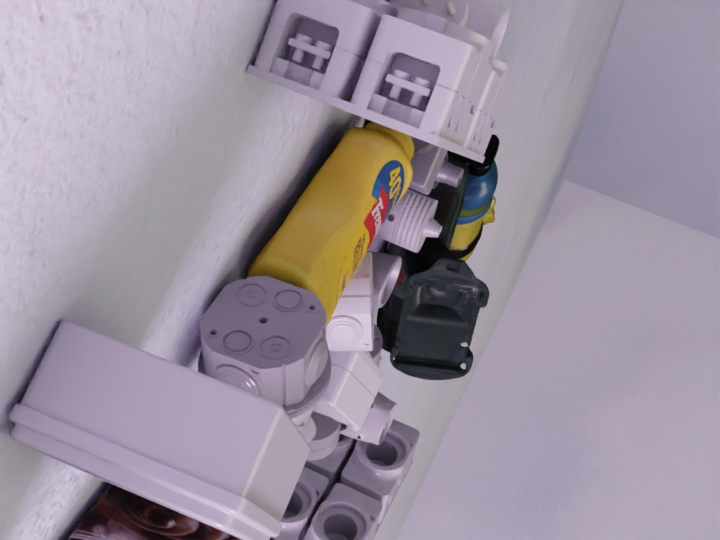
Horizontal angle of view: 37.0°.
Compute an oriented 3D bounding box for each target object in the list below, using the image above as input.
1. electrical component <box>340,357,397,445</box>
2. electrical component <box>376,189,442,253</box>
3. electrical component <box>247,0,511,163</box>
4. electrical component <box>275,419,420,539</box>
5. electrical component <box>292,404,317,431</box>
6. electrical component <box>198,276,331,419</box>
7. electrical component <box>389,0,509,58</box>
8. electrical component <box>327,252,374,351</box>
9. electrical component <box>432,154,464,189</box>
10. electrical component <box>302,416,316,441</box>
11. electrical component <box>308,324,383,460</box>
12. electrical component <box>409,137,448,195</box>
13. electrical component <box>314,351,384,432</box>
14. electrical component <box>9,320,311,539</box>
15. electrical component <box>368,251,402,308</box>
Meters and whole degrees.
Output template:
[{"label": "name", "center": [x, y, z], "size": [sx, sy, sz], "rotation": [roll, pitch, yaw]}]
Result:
[{"label": "electrical component", "center": [-0.002, 0.115, 1.021], "size": [0.043, 0.077, 0.079], "rotation": [-24, 136, -73]}, {"label": "electrical component", "center": [0.024, -0.044, 0.827], "size": [0.043, 0.081, 0.043], "rotation": [23, 90, -79]}, {"label": "electrical component", "center": [0.022, -0.113, 0.623], "size": [0.186, 0.105, 0.060], "rotation": [-12, 124, -76]}, {"label": "electrical component", "center": [-0.026, 0.209, 1.018], "size": [0.186, 0.105, 0.060], "rotation": [-56, 164, -45]}, {"label": "electrical component", "center": [-0.065, 0.103, 0.773], "size": [0.047, 0.055, 0.055], "rotation": [-65, 169, 5]}, {"label": "electrical component", "center": [-0.057, 0.047, 0.638], "size": [0.051, 0.080, 0.080], "rotation": [93, 22, -44]}, {"label": "electrical component", "center": [0.057, -0.174, 0.736], "size": [0.079, 0.077, 0.043], "rotation": [8, 105, -78]}, {"label": "electrical component", "center": [-0.016, 0.024, 0.797], "size": [0.080, 0.051, 0.080], "rotation": [-1, 90, -87]}, {"label": "electrical component", "center": [0.060, -0.092, 0.946], "size": [0.048, 0.062, 0.048], "rotation": [22, 90, -78]}, {"label": "electrical component", "center": [-0.066, 0.140, 0.862], "size": [0.062, 0.048, 0.048], "rotation": [-66, 171, 28]}, {"label": "electrical component", "center": [-0.023, 0.094, 0.948], "size": [0.073, 0.052, 0.138], "rotation": [98, 19, -52]}, {"label": "electrical component", "center": [0.047, -0.113, 0.885], "size": [0.076, 0.047, 0.083], "rotation": [28, 85, -79]}, {"label": "electrical component", "center": [-0.023, 0.085, 0.866], "size": [0.061, 0.062, 0.096], "rotation": [-64, 156, -14]}, {"label": "electrical component", "center": [-0.085, 0.077, 0.490], "size": [0.108, 0.109, 0.056], "rotation": [77, 34, -71]}, {"label": "electrical component", "center": [0.000, 0.000, 0.865], "size": [0.045, 0.055, 0.045], "rotation": [23, 90, -79]}]
